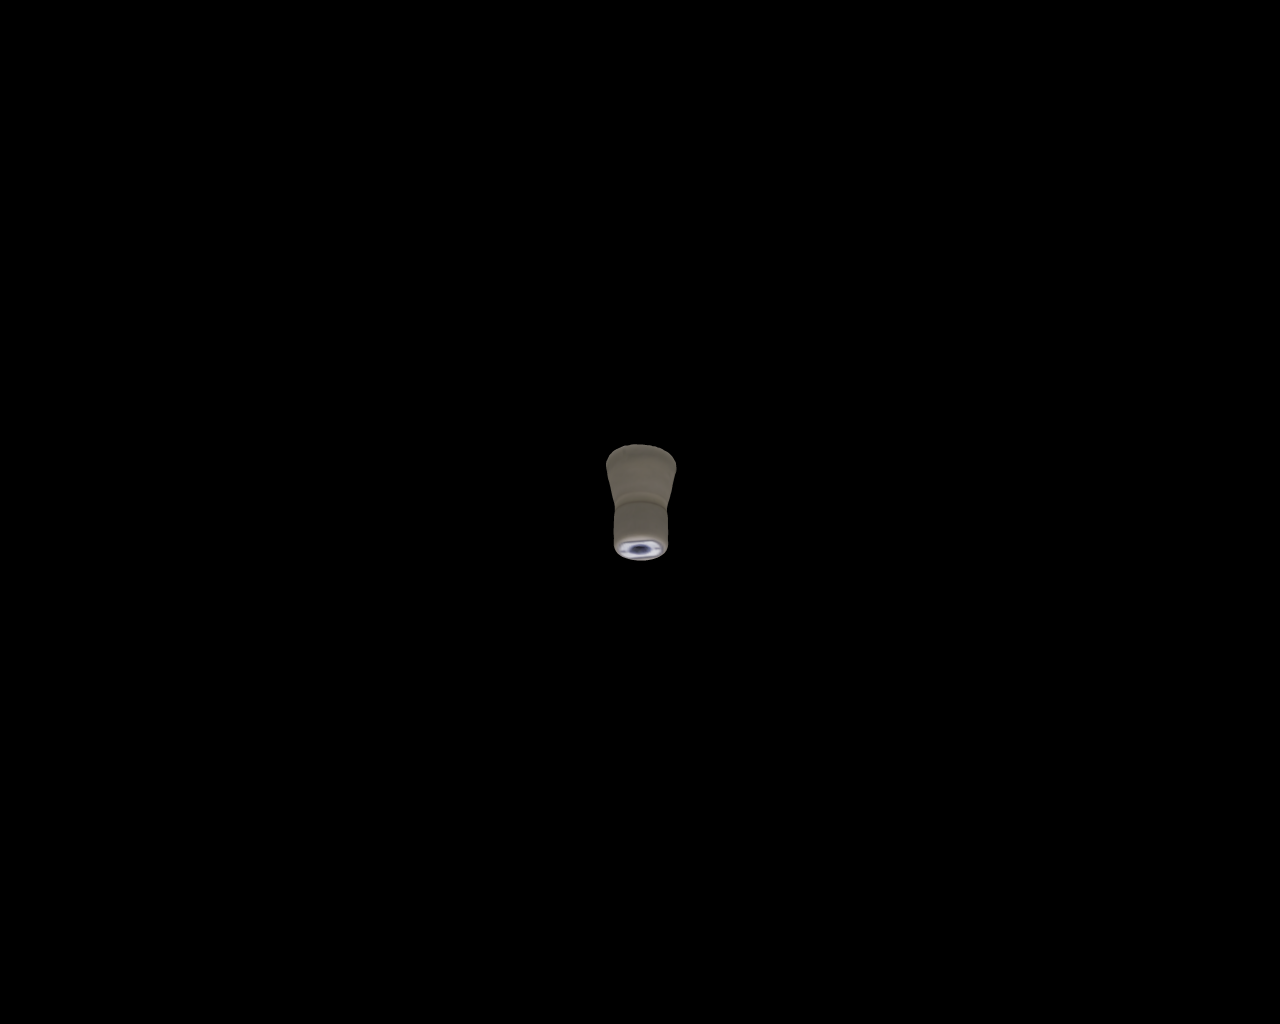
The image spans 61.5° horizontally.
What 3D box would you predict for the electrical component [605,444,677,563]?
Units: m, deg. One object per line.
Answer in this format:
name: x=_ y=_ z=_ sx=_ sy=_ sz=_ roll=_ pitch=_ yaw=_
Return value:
electrical component: x=0.001 y=-0.003 z=0.650 sx=0.044 sy=0.065 sz=0.044 roll=0 pitch=-31 yaw=0
